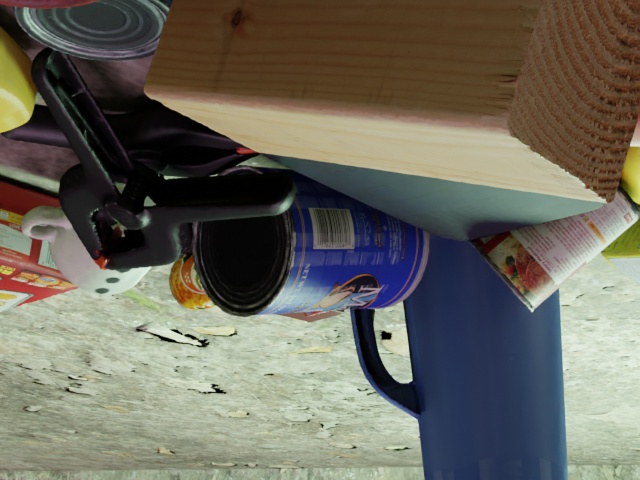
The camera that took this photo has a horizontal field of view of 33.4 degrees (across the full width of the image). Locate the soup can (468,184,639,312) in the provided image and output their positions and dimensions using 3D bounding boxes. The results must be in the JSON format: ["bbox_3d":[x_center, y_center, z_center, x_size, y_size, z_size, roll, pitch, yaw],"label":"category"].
[{"bbox_3d":[0.165,-0.007,0.753,0.102,0.068,0.068,-42,151,6],"label":"soup can"}]

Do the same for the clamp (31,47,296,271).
[{"bbox_3d":[-0.125,-0.036,0.675,0.164,0.036,0.210,33,150,-14],"label":"clamp"}]

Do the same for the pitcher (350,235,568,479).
[{"bbox_3d":[0.120,0.092,0.842,0.149,0.243,0.144,-14,162,37],"label":"pitcher"}]

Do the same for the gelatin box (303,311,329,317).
[{"bbox_3d":[0.009,0.022,0.914,0.089,0.073,0.030,-16,-166,41],"label":"gelatin box"}]

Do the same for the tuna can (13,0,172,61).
[{"bbox_3d":[-0.112,-0.125,0.543,0.086,0.034,0.086,1,162,0],"label":"tuna can"}]

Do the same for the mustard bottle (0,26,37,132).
[{"bbox_3d":[-0.215,-0.115,0.543,0.096,0.058,0.191,5,161,3],"label":"mustard bottle"}]

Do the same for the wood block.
[{"bbox_3d":[0.030,-0.083,0.467,0.206,0.091,0.090,13,173,43],"label":"wood block"}]

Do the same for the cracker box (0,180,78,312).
[{"bbox_3d":[-0.314,0.006,0.894,0.214,0.072,0.163,-15,155,42],"label":"cracker box"}]

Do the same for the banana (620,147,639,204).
[{"bbox_3d":[0.232,-0.058,0.725,0.070,0.037,0.197,-31,154,14],"label":"banana"}]

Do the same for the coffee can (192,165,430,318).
[{"bbox_3d":[-0.005,0.001,0.759,0.140,0.103,0.103,0,168,-45],"label":"coffee can"}]

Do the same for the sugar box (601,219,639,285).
[{"bbox_3d":[0.294,0.018,0.807,0.093,0.048,0.176,34,171,-8],"label":"sugar box"}]

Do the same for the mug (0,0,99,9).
[{"bbox_3d":[-0.114,-0.150,0.392,0.093,0.081,0.117,-3,161,12],"label":"mug"}]

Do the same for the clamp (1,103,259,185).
[{"bbox_3d":[-0.125,-0.067,0.712,0.172,0.039,0.120,-10,163,16],"label":"clamp"}]

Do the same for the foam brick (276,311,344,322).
[{"bbox_3d":[-0.020,0.044,1.014,0.078,0.053,0.051,17,156,-39],"label":"foam brick"}]

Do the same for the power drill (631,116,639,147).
[{"bbox_3d":[0.198,-0.107,0.536,0.184,0.057,0.188,1,162,-1],"label":"power drill"}]
